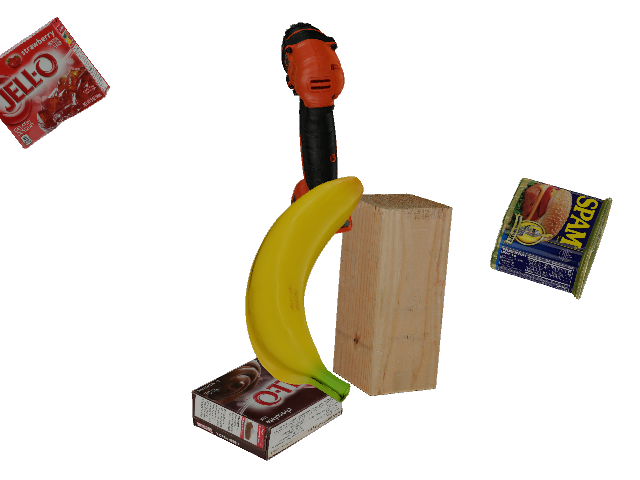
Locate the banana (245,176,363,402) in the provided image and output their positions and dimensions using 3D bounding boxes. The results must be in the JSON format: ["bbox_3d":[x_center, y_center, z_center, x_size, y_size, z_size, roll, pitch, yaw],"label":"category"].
[{"bbox_3d":[-0.012,0.024,0.693,0.069,0.197,0.037,15,-45,-8],"label":"banana"}]

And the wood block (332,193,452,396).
[{"bbox_3d":[0.078,0.057,1.187,0.090,0.206,0.091,-2,14,-28],"label":"wood block"}]

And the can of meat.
[{"bbox_3d":[0.209,-0.005,0.969,0.084,0.057,0.102,18,47,17],"label":"can of meat"}]

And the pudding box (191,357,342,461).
[{"bbox_3d":[-0.046,0.145,0.954,0.090,0.039,0.113,17,26,33],"label":"pudding box"}]

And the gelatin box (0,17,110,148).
[{"bbox_3d":[-0.233,-0.130,0.888,0.089,0.073,0.030,-30,22,12],"label":"gelatin box"}]

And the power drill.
[{"bbox_3d":[-0.008,-0.112,1.046,0.057,0.188,0.184,-6,24,-3],"label":"power drill"}]
